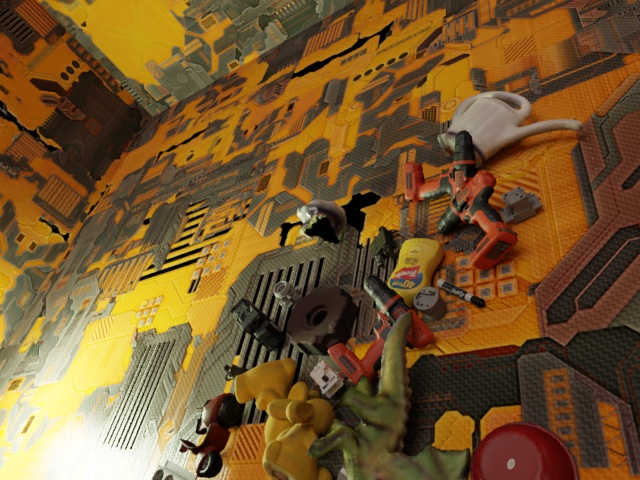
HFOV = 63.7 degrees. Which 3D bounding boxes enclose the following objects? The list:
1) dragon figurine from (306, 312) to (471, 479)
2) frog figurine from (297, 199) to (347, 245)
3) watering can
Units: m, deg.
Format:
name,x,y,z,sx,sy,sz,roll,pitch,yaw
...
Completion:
name,x,y,z,sx,sy,sz,roll,pitch,yaw
dragon figurine,0.136,0.333,0.873,0.245,0.119,0.416,29,67,24
frog figurine,0.004,-0.073,1.451,0.137,0.120,0.163,-1,31,0
watering can,0.433,-0.267,1.255,0.224,0.102,0.353,-44,36,-1
